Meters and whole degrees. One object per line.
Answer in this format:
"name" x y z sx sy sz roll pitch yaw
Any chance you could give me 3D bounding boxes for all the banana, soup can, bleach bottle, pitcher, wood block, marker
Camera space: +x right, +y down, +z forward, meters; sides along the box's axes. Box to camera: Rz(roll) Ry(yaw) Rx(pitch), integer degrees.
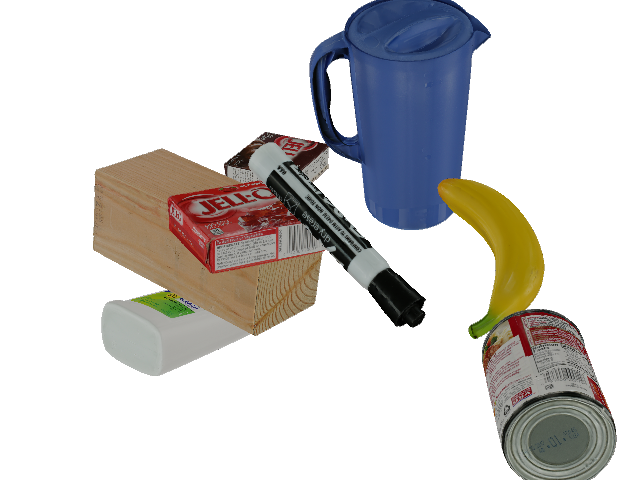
"banana" 0.141 0.001 0.864 0.069 0.037 0.198 -5 36 1
"soup can" 0.139 0.095 0.659 0.068 0.068 0.102 0 25 2
"bleach bottle" -0.118 0.077 1.205 0.103 0.068 0.250 20 26 36
"pitcher" 0.087 -0.131 1.155 0.149 0.243 0.144 24 49 29
"wood block" -0.107 -0.004 0.985 0.206 0.090 0.090 24 31 31
"marker" 0.008 -0.003 0.520 0.121 0.020 0.020 47 23 24

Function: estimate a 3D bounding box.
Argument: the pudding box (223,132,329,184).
"pudding box" -0.052 -0.090 1.296 0.090 0.039 0.113 12 33 22

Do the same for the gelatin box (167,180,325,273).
"gelatin box" -0.051 -0.012 0.729 0.089 0.030 0.073 -11 30 -26
